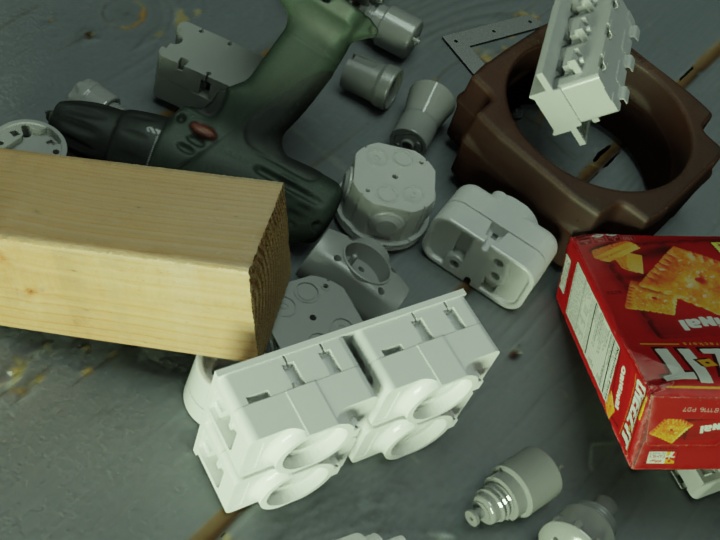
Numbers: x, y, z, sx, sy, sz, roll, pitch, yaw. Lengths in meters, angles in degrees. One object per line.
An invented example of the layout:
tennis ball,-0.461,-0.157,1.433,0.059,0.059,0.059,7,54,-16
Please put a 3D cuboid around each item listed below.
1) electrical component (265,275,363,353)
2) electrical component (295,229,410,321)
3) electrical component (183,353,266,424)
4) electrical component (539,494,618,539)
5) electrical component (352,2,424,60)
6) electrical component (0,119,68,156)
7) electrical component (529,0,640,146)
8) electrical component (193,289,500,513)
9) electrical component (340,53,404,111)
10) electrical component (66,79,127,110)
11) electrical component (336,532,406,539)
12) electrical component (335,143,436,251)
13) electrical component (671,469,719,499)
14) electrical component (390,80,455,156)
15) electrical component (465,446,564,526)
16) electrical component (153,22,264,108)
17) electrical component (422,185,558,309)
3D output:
electrical component,-0.039,0.048,0.774,0.080,0.051,0.080,9,52,-11
electrical component,0.000,0.000,0.825,0.077,0.044,0.079,37,34,-2
electrical component,-0.091,0.076,0.739,0.055,0.047,0.055,9,52,-11
electrical component,0.157,0.179,0.742,0.048,0.048,0.062,41,46,15
electrical component,0.023,-0.230,1.010,0.078,0.040,0.040,29,51,7
electrical component,-0.248,-0.077,0.804,0.055,0.047,0.055,9,52,-11
electrical component,0.187,-0.175,0.885,0.078,0.063,0.121,49,43,-33
electrical component,-0.007,0.090,0.717,0.186,0.105,0.060,-17,61,-27
electrical component,0.010,-0.170,0.963,0.046,0.040,0.040,25,51,10
electrical component,-0.204,-0.125,0.864,0.061,0.035,0.035,34,52,6
electrical component,0.002,0.186,0.694,0.061,0.035,0.035,-13,59,-28
electrical component,0.022,-0.060,0.875,0.080,0.051,0.080,9,52,-11
electrical component,0.267,0.136,0.796,0.081,0.063,0.042,-11,57,-25
electrical component,0.053,-0.130,0.945,0.044,0.044,0.065,26,56,3
electrical component,0.105,0.154,0.747,0.078,0.040,0.040,-25,65,-31
electrical component,-0.122,-0.156,0.899,0.089,0.055,0.050,24,51,1
electrical component,0.107,-0.022,0.871,0.095,0.053,0.059,34,52,9
